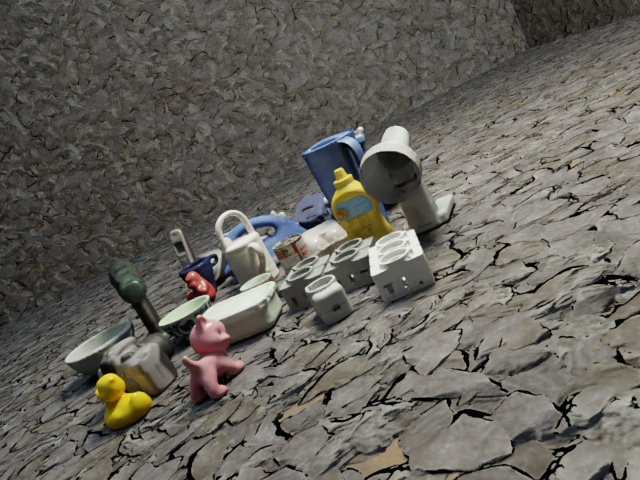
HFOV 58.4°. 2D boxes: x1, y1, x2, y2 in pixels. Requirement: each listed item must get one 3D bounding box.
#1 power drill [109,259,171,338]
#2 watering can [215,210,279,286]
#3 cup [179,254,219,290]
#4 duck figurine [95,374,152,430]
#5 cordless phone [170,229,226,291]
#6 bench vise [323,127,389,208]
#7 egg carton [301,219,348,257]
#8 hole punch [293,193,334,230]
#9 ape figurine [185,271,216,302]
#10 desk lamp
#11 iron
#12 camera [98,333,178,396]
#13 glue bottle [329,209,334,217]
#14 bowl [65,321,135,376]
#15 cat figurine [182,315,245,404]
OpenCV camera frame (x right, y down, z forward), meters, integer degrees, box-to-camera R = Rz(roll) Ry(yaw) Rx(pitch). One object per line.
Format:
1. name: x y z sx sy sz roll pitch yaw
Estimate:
1. power drill: -0.427 0.144 1.351 0.076 0.208 0.229 -32 14 -19
2. watering can: -0.191 0.022 1.385 0.172 0.194 0.101 -17 17 36
3. cup: -0.308 0.099 1.540 0.118 0.095 0.091 -36 16 -33
4. duck figurine: -0.346 0.270 0.984 0.104 0.086 0.078 -17 17 36
5. cordless phone: -0.347 0.045 1.619 0.147 0.185 0.094 -19 16 30
6. bench vise: 0.098 -0.162 1.463 0.208 0.220 0.121 -31 14 -17
7. egg carton: 0.012 0.005 1.327 0.107 0.069 0.150 -28 13 -2
8. hole punch: -0.023 -0.075 1.650 0.108 0.091 0.101 -20 15 28
9. ape figurine: -0.312 0.123 1.460 0.076 0.092 0.077 -35 16 -31
10. desk lamp: 0.175 -0.119 1.165 0.117 0.214 0.203 -20 15 26
11. iron: -0.148 -0.004 1.515 0.258 0.141 0.118 -25 14 8
12. camera: -0.337 0.227 1.096 0.142 0.101 0.137 -18 16 33
13. glue bottle: 0.040 -0.149 1.629 0.078 0.173 0.037 -31 14 -16
14. bowl: -0.494 0.262 1.326 0.167 0.075 0.167 -26 13 7
15. cat figurine: -0.185 0.182 0.934 0.067 0.118 0.128 -21 15 24
